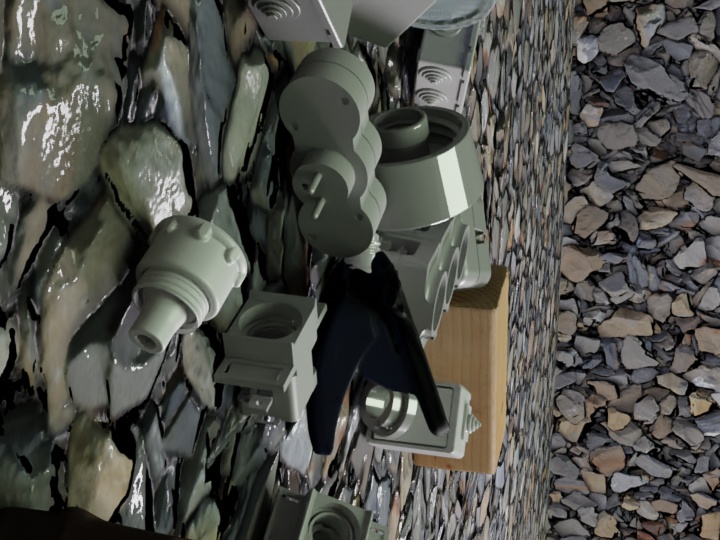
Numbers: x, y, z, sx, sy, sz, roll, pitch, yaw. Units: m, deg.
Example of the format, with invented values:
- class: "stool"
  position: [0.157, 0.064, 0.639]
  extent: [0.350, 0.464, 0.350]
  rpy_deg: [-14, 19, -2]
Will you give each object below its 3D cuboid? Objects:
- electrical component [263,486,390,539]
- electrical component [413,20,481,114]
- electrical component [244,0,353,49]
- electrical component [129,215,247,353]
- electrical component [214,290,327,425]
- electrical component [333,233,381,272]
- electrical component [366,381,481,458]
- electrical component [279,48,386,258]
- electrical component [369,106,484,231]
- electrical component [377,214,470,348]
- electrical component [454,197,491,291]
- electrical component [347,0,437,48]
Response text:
- class: "electrical component"
  position: [-0.035, 0.211, 0.683]
  extent: [0.063, 0.079, 0.121]
  rpy_deg: [124, -14, -53]
- class: "electrical component"
  position: [0.080, -0.202, 0.981]
  extent: [0.099, 0.048, 0.099]
  rpy_deg: [92, 10, -72]
- class: "electrical component"
  position: [-0.035, -0.183, 0.596]
  extent: [0.099, 0.048, 0.099]
  rpy_deg: [55, 42, -67]
- class: "electrical component"
  position: [-0.084, 0.009, 0.492]
  extent: [0.048, 0.048, 0.062]
  rpy_deg: [78, 29, -47]
- class: "electrical component"
  position: [-0.050, 0.052, 0.632]
  extent: [0.081, 0.042, 0.063]
  rpy_deg: [-63, 156, -53]
- class: "electrical component"
  position: [0.000, 0.000, 0.801]
  extent: [0.040, 0.040, 0.078]
  rpy_deg: [29, 66, -73]
- class: "electrical component"
  position: [0.058, 0.130, 0.949]
  extent: [0.061, 0.096, 0.061]
  rpy_deg: [45, 52, -70]
- class: "electrical component"
  position: [-0.020, -0.062, 0.683]
  extent: [0.073, 0.052, 0.138]
  rpy_deg: [-68, 157, -47]
- class: "electrical component"
  position: [0.032, -0.081, 0.774]
  extent: [0.108, 0.108, 0.060]
  rpy_deg: [-64, 148, -53]
- class: "electrical component"
  position: [0.049, 0.001, 0.920]
  extent: [0.150, 0.062, 0.089]
  rpy_deg: [-56, 154, -61]
- class: "electrical component"
  position: [0.086, -0.029, 1.040]
  extent: [0.059, 0.054, 0.095]
  rpy_deg: [2, 80, -54]
- class: "electrical component"
  position: [0.023, -0.215, 0.689]
  extent: [0.109, 0.056, 0.108]
  rpy_deg: [152, -50, -64]
